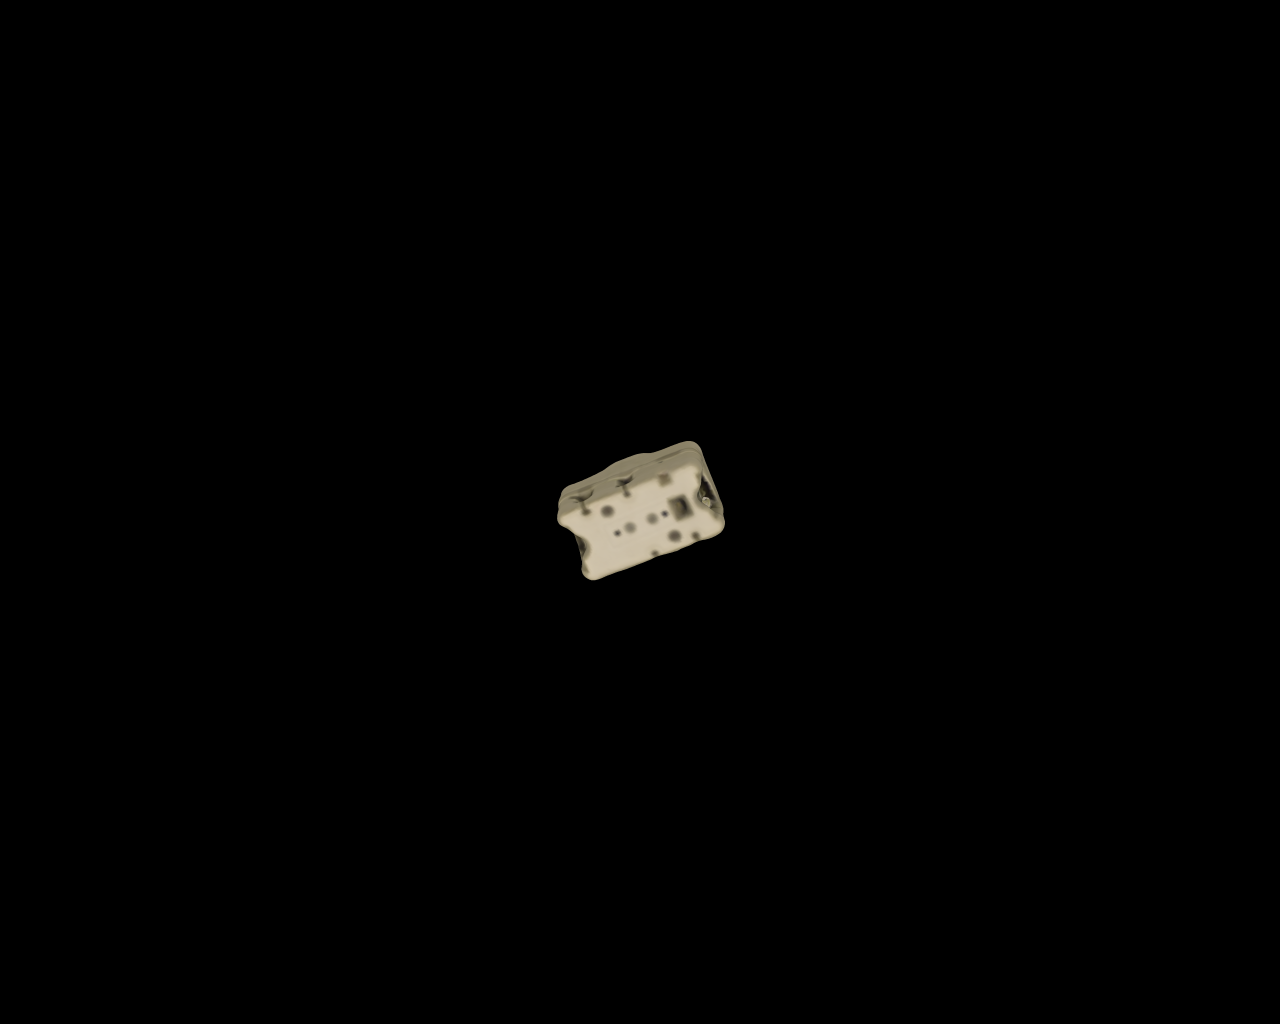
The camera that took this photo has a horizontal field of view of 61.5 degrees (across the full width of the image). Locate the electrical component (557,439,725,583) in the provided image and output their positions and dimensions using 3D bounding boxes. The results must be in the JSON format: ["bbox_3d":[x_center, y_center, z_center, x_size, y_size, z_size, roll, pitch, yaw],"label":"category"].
[{"bbox_3d":[0.001,-0.003,0.650,0.089,0.050,0.056,-21,18,7],"label":"electrical component"}]
